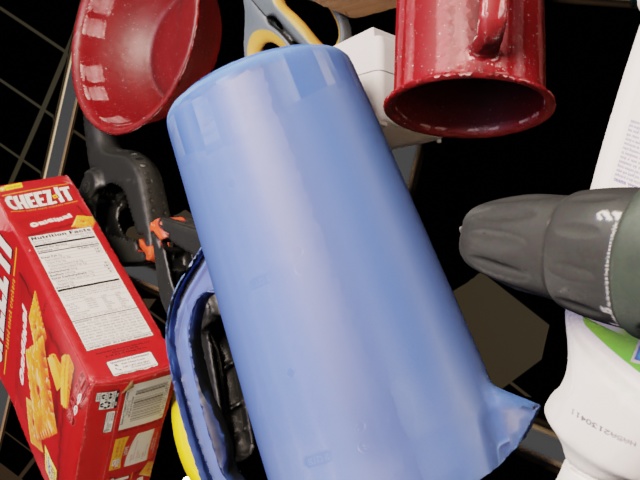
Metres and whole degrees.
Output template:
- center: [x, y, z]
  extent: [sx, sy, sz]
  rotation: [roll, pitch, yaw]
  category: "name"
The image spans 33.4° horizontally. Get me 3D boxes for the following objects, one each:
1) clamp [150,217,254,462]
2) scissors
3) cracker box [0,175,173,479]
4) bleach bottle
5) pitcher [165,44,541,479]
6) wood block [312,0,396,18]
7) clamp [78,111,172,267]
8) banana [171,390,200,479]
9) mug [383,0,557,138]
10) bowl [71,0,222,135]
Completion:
- center: [-0.057, 0.044, 0.691]
  extent: [0.120, 0.039, 0.171]
  rotation: [-42, 65, 31]
  category: "clamp"
- center: [-0.058, -0.173, 0.756]
  extent: [0.202, 0.016, 0.096]
  rotation: [40, 119, 27]
  category: "scissors"
- center: [-0.191, 0.082, 0.803]
  extent: [0.214, 0.071, 0.164]
  rotation: [52, 139, 36]
  category: "cracker box"
- center: [0.161, 0.010, 0.508]
  extent: [0.103, 0.067, 0.251]
  rotation: [29, 105, 43]
  category: "bleach bottle"
- center: [-0.005, 0.029, 0.573]
  extent: [0.145, 0.149, 0.243]
  rotation: [-36, 73, 64]
  category: "pitcher"
- center: [0.070, -0.199, 0.612]
  extent: [0.207, 0.090, 0.090]
  rotation: [-3, 80, 44]
  category: "wood block"
- center: [-0.182, -0.035, 0.870]
  extent: [0.210, 0.036, 0.165]
  rotation: [50, 118, 36]
  category: "clamp"
- center: [-0.075, 0.097, 0.746]
  extent: [0.070, 0.037, 0.198]
  rotation: [-11, 76, 27]
  category: "banana"
- center: [0.082, -0.112, 0.576]
  extent: [0.093, 0.117, 0.081]
  rotation: [2, 76, 1]
  category: "mug"
- center: [-0.125, -0.155, 0.821]
  extent: [0.162, 0.055, 0.162]
  rotation: [-9, 76, 43]
  category: "bowl"
